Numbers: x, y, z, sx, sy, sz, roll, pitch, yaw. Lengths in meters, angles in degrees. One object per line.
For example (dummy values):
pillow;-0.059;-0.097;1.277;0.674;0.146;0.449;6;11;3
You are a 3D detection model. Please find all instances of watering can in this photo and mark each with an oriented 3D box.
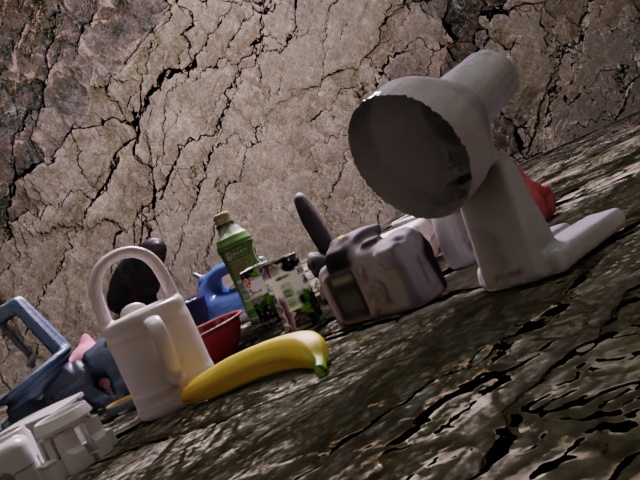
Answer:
watering can;-0.206;0.103;0.676;0.172;0.194;0.101;-23;2;43

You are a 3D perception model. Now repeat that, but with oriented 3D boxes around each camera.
camera;0.084;0.024;0.681;0.137;0.101;0.142;-26;2;-42

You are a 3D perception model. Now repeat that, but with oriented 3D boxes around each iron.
iron;-0.167;0.099;1.238;0.257;0.141;0.119;-23;2;28

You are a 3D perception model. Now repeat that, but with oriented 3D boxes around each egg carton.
egg carton;0.126;0.017;0.866;0.107;0.069;0.150;-24;2;17

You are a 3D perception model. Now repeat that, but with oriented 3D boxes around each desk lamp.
desk lamp;0.149;-0.063;0.524;0.204;0.213;0.117;-25;2;-35

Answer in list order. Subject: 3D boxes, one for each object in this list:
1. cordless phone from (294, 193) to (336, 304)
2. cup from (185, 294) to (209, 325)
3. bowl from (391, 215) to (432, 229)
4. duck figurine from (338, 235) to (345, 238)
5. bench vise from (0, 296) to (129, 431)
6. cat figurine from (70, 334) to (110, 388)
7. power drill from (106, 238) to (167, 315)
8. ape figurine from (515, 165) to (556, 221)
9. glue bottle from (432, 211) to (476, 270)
cordless phone;0.009;0.003;0.977;0.094;0.185;0.147;-24;2;-5
cup;-0.276;0.176;1.185;0.118;0.095;0.091;-25;2;-34
bowl;0.218;-0.031;1.033;0.167;0.075;0.167;-24;1;1
duck figurine;0.051;0.035;1.135;0.105;0.086;0.077;-25;2;-13
bench vise;-0.398;0.170;0.864;0.208;0.220;0.121;-25;2;-37
cat figurine;-0.367;0.209;0.979;0.128;0.118;0.067;-25;2;-18
power drill;-0.267;0.116;0.925;0.076;0.208;0.229;-26;2;-42
ape figurine;0.281;-0.063;0.800;0.077;0.092;0.076;-23;2;24
glue bottle;0.165;-0.054;0.732;0.078;0.173;0.037;-25;2;-36
